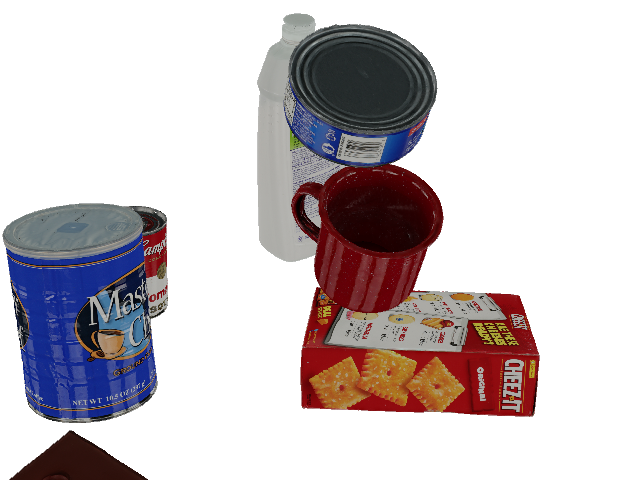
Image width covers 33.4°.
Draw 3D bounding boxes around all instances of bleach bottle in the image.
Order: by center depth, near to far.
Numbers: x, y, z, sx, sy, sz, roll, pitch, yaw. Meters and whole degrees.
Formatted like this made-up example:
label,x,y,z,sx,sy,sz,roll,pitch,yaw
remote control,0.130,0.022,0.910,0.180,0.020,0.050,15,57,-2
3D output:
label,x,y,z,sx,sy,sz,roll,pitch,yaw
bleach bottle,-0.015,-0.104,1.061,0.102,0.251,0.068,-26,43,-33

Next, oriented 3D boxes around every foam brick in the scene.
label,x,y,z,sx,sy,sz,roll,pitch,yaw
foam brick,-0.094,0.129,0.450,0.078,0.051,0.052,24,45,30

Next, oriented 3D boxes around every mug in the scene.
label,x,y,z,sx,sy,sz,roll,pitch,yaw
mug,0.029,-0.004,0.812,0.117,0.093,0.081,26,-38,12

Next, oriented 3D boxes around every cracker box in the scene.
label,x,y,z,sx,sy,sz,roll,pitch,yaw
cracker box,0.093,0.106,1.036,0.214,0.072,0.164,2,17,4

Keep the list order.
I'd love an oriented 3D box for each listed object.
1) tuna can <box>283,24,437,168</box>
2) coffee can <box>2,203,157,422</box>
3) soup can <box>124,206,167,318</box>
label,x,y,z,sx,sy,sz,roll,pitch,yaw
tuna can,0.022,-0.083,0.616,0.086,0.086,0.034,0,-36,-11
coffee can,-0.182,0.054,0.821,0.103,0.140,0.103,-2,21,0
soup can,-0.193,0.024,1.110,0.068,0.102,0.068,2,26,-1
